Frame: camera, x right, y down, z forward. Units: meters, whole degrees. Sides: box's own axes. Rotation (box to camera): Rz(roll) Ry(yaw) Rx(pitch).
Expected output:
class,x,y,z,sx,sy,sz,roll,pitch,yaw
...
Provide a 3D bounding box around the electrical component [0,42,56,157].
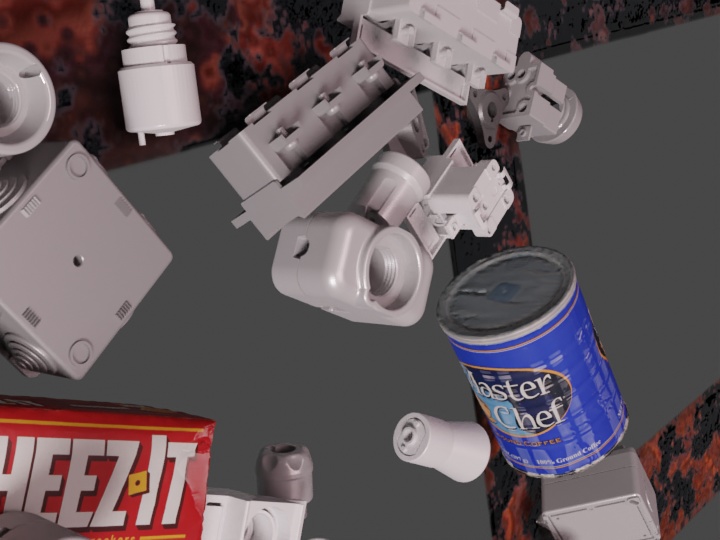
class,x,y,z,sx,sy,sz,roll,pitch,yaw
electrical component,-0.173,-0.077,0.492,0.055,0.047,0.055,-4,95,-48

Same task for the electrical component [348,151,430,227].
class,x,y,z,sx,sy,sz,roll,pitch,yaw
electrical component,0.019,-0.049,0.711,0.046,0.040,0.040,-56,130,-23

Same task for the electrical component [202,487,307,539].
class,x,y,z,sx,sy,sz,roll,pitch,yaw
electrical component,-0.078,0.185,0.600,0.079,0.063,0.121,17,80,-47

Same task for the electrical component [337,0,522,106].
class,x,y,z,sx,sy,sz,roll,pitch,yaw
electrical component,0.051,-0.168,0.721,0.121,0.063,0.078,18,79,-47

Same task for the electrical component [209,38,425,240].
class,x,y,z,sx,sy,sz,roll,pitch,yaw
electrical component,-0.027,-0.082,0.639,0.063,0.079,0.121,52,53,-10

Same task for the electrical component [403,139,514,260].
class,x,y,z,sx,sy,sz,roll,pitch,yaw
electrical component,0.068,-0.050,0.747,0.081,0.064,0.042,-56,131,-30

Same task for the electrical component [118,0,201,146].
class,x,y,z,sx,sy,sz,roll,pitch,yaw
electrical component,-0.108,-0.106,0.567,0.040,0.040,0.078,-16,104,-46

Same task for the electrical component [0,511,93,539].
class,x,y,z,sx,sy,sz,roll,pitch,yaw
electrical component,-0.134,0.131,0.443,0.055,0.047,0.055,0,90,-46

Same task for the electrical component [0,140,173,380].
class,x,y,z,sx,sy,sz,roll,pitch,yaw
electrical component,-0.150,-0.005,0.521,0.099,0.048,0.099,-57,131,-29

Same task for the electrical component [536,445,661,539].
class,x,y,z,sx,sy,sz,roll,pitch,yaw
electrical component,0.191,0.190,0.886,0.061,0.096,0.061,59,25,-32

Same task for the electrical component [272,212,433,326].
class,x,y,z,sx,sy,sz,roll,pitch,yaw
electrical component,0.000,0.000,0.678,0.095,0.059,0.053,24,75,-46

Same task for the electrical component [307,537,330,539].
class,x,y,z,sx,sy,sz,roll,pitch,yaw
electrical component,-0.008,0.216,0.668,0.043,0.079,0.077,-38,120,-20

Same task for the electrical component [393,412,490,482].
class,x,y,z,sx,sy,sz,roll,pitch,yaw
electrical component,0.056,0.123,0.761,0.065,0.044,0.044,22,76,-41

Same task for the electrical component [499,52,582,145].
class,x,y,z,sx,sy,sz,roll,pitch,yaw
electrical component,0.140,-0.127,0.835,0.055,0.048,0.066,24,75,-38

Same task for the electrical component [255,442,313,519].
class,x,y,z,sx,sy,sz,roll,pitch,yaw
electrical component,-0.045,0.138,0.655,0.035,0.035,0.061,-12,104,-47
